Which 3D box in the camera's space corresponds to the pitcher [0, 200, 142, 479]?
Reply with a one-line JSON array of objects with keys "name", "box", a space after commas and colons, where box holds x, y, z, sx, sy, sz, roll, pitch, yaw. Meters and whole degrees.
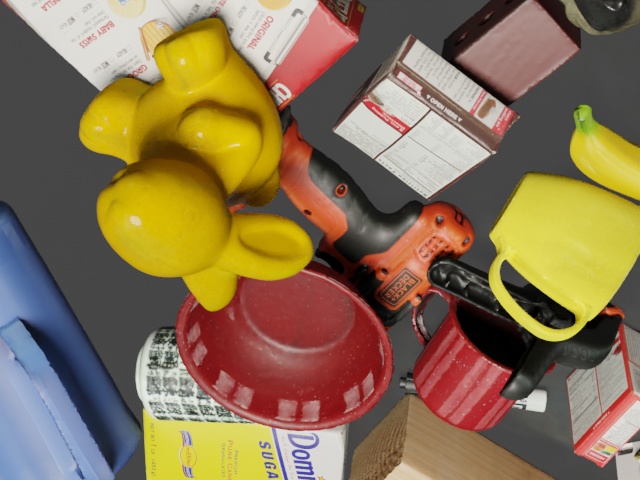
[{"name": "pitcher", "box": [-0.247, 0.095, 0.870, 0.149, 0.145, 0.243, -12, 115, 19]}]

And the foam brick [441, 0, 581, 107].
[{"name": "foam brick", "box": [0.126, -0.130, 0.707, 0.078, 0.053, 0.051, -38, 108, 28]}]

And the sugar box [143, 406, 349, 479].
[{"name": "sugar box", "box": [-0.064, 0.183, 0.942, 0.176, 0.048, 0.093, 7, 122, 8]}]

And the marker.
[{"name": "marker", "box": [0.126, 0.126, 0.886, 0.121, 0.020, 0.020, 6, 122, 7]}]

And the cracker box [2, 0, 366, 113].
[{"name": "cracker box", "box": [-0.100, -0.170, 0.716, 0.213, 0.072, 0.164, 43, 120, -17]}]

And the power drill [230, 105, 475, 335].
[{"name": "power drill", "box": [-0.005, 0.001, 0.813, 0.187, 0.057, 0.185, 36, 118, -15]}]

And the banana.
[{"name": "banana", "box": [0.250, -0.040, 0.736, 0.197, 0.070, 0.037, 19, 85, -7]}]

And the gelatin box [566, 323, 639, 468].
[{"name": "gelatin box", "box": [0.225, 0.117, 0.820, 0.030, 0.089, 0.073, 27, 122, -9]}]

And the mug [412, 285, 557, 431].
[{"name": "mug", "box": [0.116, 0.086, 0.830, 0.117, 0.093, 0.082, 44, 130, 19]}]

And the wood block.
[{"name": "wood block", "box": [0.133, 0.232, 0.908, 0.206, 0.090, 0.091, 31, 122, -10]}]

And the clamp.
[{"name": "clamp", "box": [0.156, 0.054, 0.785, 0.039, 0.171, 0.120, -48, 62, 35]}]

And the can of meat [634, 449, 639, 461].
[{"name": "can of meat", "box": [0.296, 0.134, 0.801, 0.102, 0.057, 0.084, 9, 89, 42]}]

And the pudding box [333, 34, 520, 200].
[{"name": "pudding box", "box": [0.068, -0.079, 0.724, 0.090, 0.039, 0.114, 35, 160, -7]}]

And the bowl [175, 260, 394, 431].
[{"name": "bowl", "box": [-0.022, 0.066, 0.791, 0.162, 0.055, 0.162, 7, 127, 9]}]
